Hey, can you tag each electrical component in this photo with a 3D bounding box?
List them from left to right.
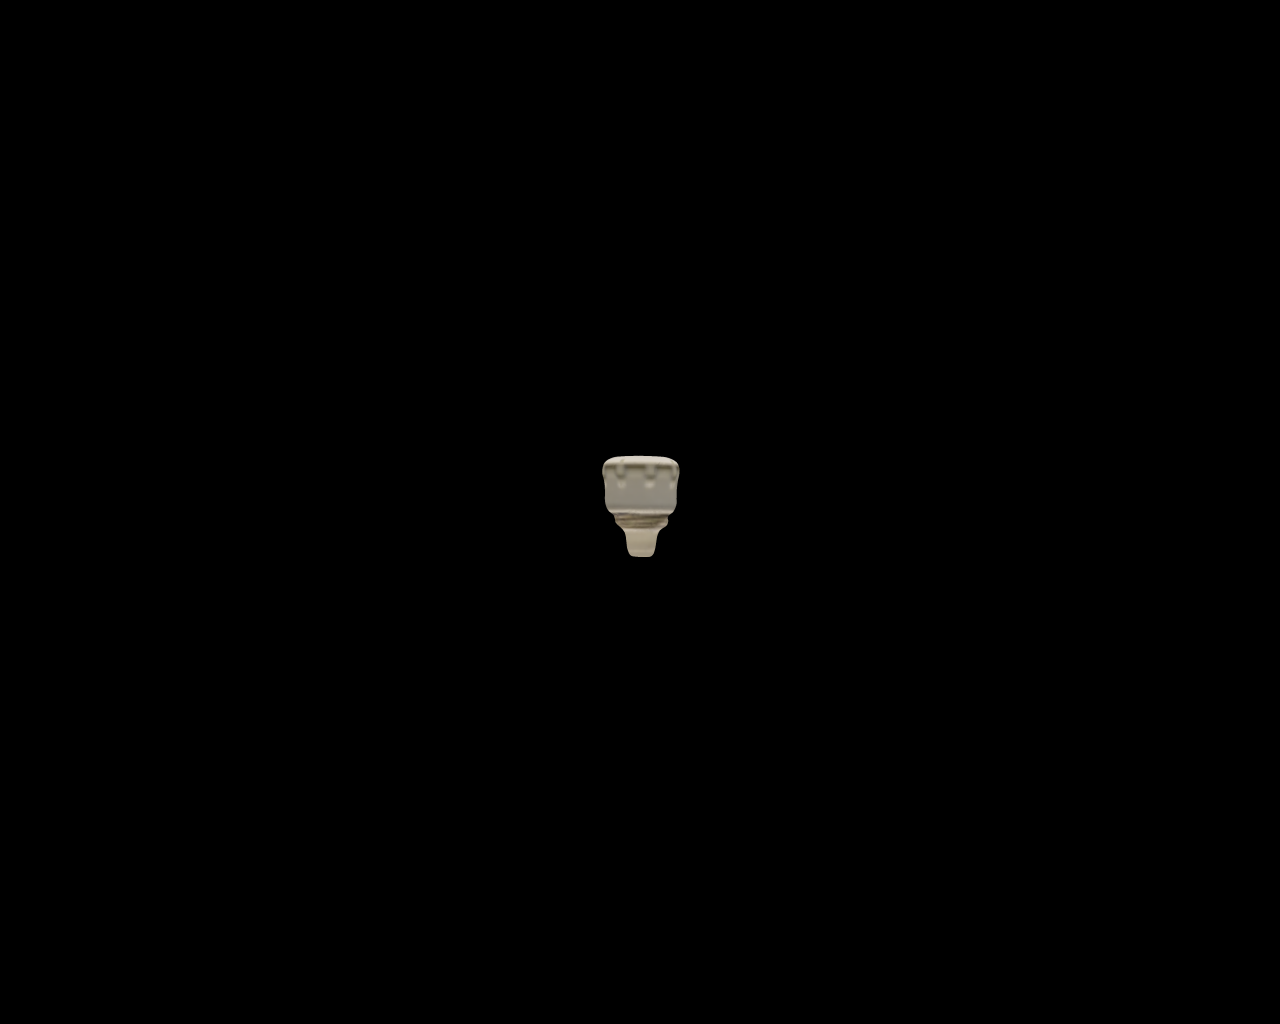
[{"bbox_3d":[0.001,-0.003,0.650,0.048,0.062,0.048,0,0,0],"label":"electrical component"}]
